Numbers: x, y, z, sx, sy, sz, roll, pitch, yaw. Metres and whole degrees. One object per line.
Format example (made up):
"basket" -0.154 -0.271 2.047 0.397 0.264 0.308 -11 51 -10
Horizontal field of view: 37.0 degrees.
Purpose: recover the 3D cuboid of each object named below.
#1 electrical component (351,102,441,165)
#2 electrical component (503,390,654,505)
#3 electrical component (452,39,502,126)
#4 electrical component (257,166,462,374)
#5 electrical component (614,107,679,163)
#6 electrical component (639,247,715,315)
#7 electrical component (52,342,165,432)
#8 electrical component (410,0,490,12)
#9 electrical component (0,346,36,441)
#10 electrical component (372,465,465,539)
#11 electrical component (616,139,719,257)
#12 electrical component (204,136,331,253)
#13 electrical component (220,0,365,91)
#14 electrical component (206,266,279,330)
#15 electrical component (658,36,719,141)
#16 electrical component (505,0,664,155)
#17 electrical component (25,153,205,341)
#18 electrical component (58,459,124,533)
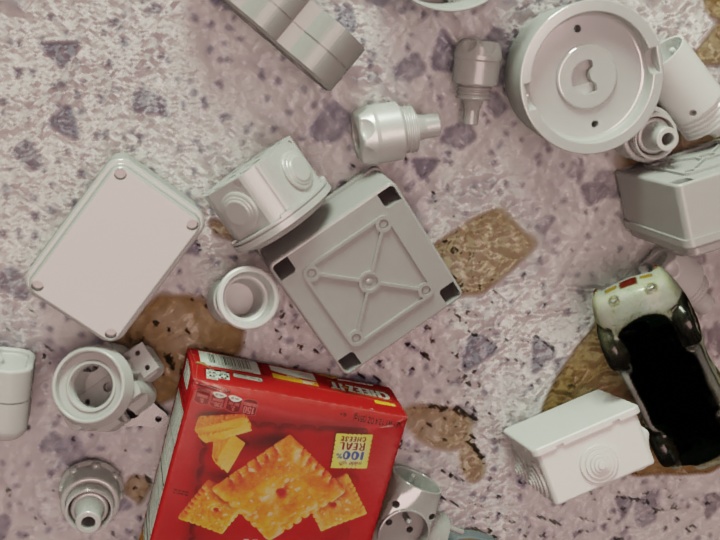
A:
"electrical component" 0.027 -0.100 0.776 0.062 0.043 0.043 -10 105 -11
"electrical component" 0.170 0.137 0.838 0.100 0.100 0.048 -22 94 -6
"electrical component" 0.084 -0.136 0.784 0.035 0.035 0.061 2 105 -13
"electrical component" 0.000 0.000 0.784 0.109 0.056 0.108 -34 113 -2
"electrical component" 0.216 -0.101 0.806 0.043 0.062 0.043 -3 104 -11
"electrical component" 0.255 0.011 0.852 0.062 0.043 0.043 38 93 -18
"electrical component" -0.182 0.082 0.759 0.078 0.057 0.058 -36 80 0
"electrical component" 0.055 -0.228 0.739 0.099 0.064 0.099 -3 105 -11
"electrical component" -0.280 0.087 0.751 0.095 0.053 0.059 6 102 -13
"electrical component" 0.045 0.205 0.855 0.079 0.044 0.077 23 98 -17
"electrical component" 0.264 -0.059 0.803 0.109 0.108 0.056 -17 104 -7
"electrical component" -0.065 -0.052 0.750 0.080 0.080 0.051 -35 103 -2
"electrical component" -0.049 -0.194 0.732 0.138 0.052 0.073 39 93 -17
"electrical component" -0.087 0.021 0.770 0.044 0.065 0.044 1 87 -19
"electrical component" 0.250 -0.133 0.815 0.043 0.043 0.081 -43 108 1
"electrical component" 0.158 -0.142 0.784 0.108 0.060 0.108 -3 105 -11
"electrical component" -0.170 -0.016 0.747 0.078 0.057 0.113 36 94 -18
"electrical component" -0.197 0.170 0.785 0.048 0.062 0.048 -3 104 -11
